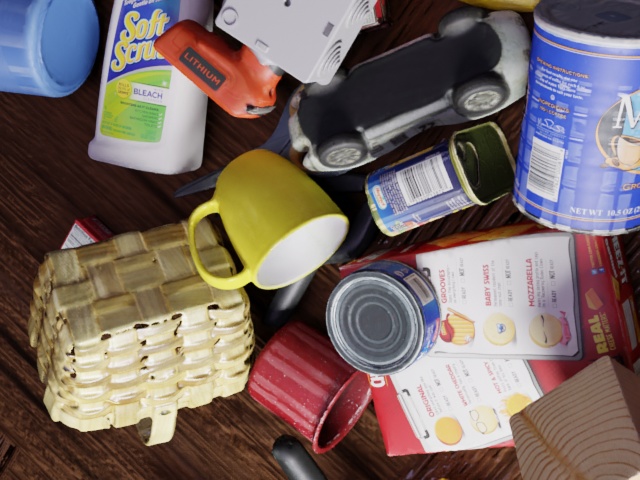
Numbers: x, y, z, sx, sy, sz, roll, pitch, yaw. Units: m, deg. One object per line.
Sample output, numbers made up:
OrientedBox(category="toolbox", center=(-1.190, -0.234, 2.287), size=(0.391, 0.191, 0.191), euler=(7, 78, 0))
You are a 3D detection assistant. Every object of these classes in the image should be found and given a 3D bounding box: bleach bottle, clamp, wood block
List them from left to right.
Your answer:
OrientedBox(category="bleach bottle", center=(-0.141, -0.188, 0.923), size=(0.103, 0.068, 0.251), euler=(13, 106, 23))
OrientedBox(category="clamp", center=(-0.006, 0.001, 0.910), size=(0.172, 0.039, 0.120), euler=(-20, 90, 31))
OrientedBox(category="clamp", center=(0.029, 0.259, 0.907), size=(0.210, 0.036, 0.164), euler=(34, 148, 26))
OrientedBox(category="wood block", center=(0.237, 0.176, 0.735), size=(0.205, 0.091, 0.090), euler=(31, 124, -30))

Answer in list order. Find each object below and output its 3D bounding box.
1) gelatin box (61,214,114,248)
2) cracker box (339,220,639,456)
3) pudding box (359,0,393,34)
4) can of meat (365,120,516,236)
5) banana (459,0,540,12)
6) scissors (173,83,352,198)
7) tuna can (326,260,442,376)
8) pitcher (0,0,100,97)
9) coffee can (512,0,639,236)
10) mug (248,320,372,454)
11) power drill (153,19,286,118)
OrientedBox(category="gelatin box", center=(-0.221, 0.032, 1.035), size=(0.073, 0.030, 0.089), euler=(42, 117, 14))
OrientedBox(category="cracker box", center=(0.140, 0.074, 0.837), size=(0.214, 0.072, 0.164), euler=(-12, 96, 30))
OrientedBox(category="pudding box", center=(-0.004, -0.205, 0.860), size=(0.114, 0.039, 0.090), euler=(-8, 96, 25))
OrientedBox(category="can of meat", center=(0.092, -0.046, 0.814), size=(0.084, 0.101, 0.057), euler=(-21, 91, 32))
OrientedBox(category="banana", center=(0.099, -0.221, 0.803), size=(0.198, 0.037, 0.070), euler=(42, 118, 12))
OrientedBox(category="scissors", center=(-0.047, -0.088, 0.915), size=(0.202, 0.016, 0.096), euler=(-2, 83, 33))
OrientedBox(category="tuna can", center=(0.048, 0.060, 0.822), size=(0.086, 0.033, 0.086), euler=(7, 105, 28))
OrientedBox(category="pitcher", center=(-0.327, -0.212, 0.983), size=(0.243, 0.144, 0.149), euler=(12, 120, 20))
OrientedBox(category="coffee can", center=(0.191, -0.088, 0.736), size=(0.103, 0.102, 0.140), euler=(15, 122, 23))
OrientedBox(category="mug", center=(-0.008, 0.129, 0.923), size=(0.082, 0.093, 0.117), euler=(32, 147, 22))
OrientedBox(category="power drill", center=(-0.049, -0.204, 0.825), size=(0.184, 0.057, 0.188), euler=(42, 113, 11))
